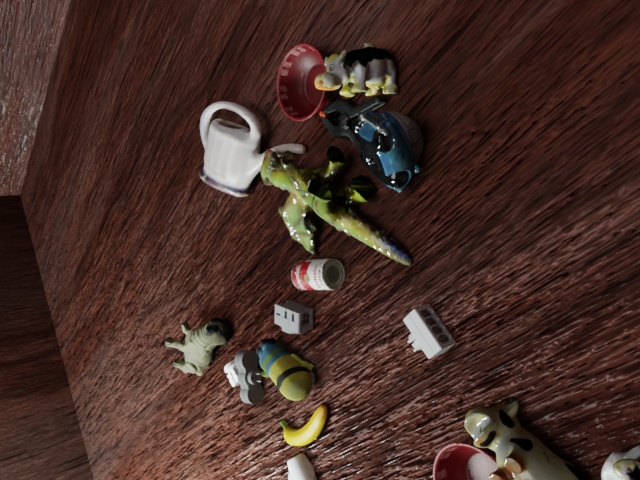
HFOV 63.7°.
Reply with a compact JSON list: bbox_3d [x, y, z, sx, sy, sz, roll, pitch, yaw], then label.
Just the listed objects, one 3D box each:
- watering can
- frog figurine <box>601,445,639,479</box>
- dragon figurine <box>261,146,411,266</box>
[{"bbox_3d":[-0.187,-0.205,1.263,0.351,0.105,0.220,32,118,30],"label":"watering can"},{"bbox_3d":[0.431,0.342,0.663,0.139,0.124,0.156,30,153,32],"label":"frog figurine"},{"bbox_3d":[0.003,-0.055,1.089,0.414,0.124,0.238,52,148,14],"label":"dragon figurine"}]
